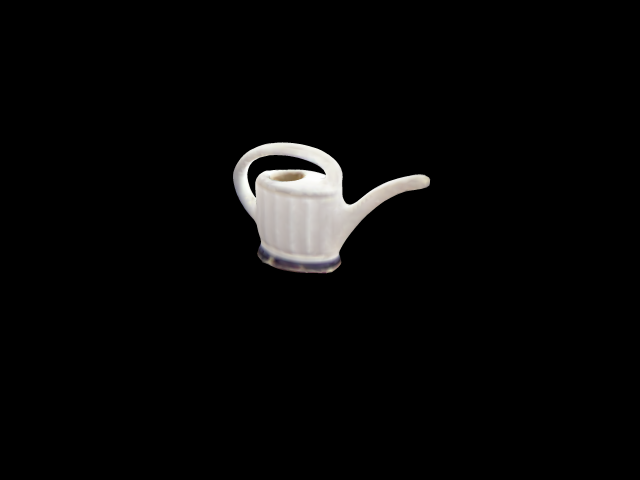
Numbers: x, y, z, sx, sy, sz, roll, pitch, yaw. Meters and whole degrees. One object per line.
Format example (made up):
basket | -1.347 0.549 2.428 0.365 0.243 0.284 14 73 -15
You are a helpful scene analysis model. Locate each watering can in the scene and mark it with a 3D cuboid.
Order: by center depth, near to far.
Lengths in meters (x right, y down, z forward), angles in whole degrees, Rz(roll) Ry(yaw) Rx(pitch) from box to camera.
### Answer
watering can | 0.003 -0.043 0.850 0.349 0.220 0.106 13 29 25
